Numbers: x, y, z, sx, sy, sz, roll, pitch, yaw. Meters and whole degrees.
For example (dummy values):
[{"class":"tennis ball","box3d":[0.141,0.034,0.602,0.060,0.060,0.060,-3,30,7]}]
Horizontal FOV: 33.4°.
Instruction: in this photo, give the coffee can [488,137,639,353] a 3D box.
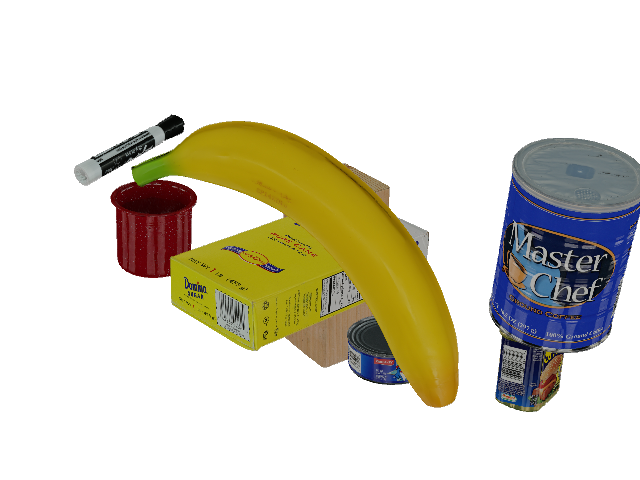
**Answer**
[{"class":"coffee can","box3d":[0.194,0.004,0.850,0.103,0.140,0.103,2,34,-2]}]

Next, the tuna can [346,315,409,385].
[{"class":"tuna can","box3d":[0.068,0.104,1.027,0.086,0.034,0.086,-1,23,0]}]

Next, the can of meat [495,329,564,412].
[{"class":"can of meat","box3d":[0.235,0.134,1.186,0.058,0.084,0.101,12,16,29]}]

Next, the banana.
[{"class":"banana","box3d":[0.004,-0.001,0.529,0.198,0.070,0.037,38,22,1]}]

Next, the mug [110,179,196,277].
[{"class":"mug","box3d":[-0.189,-0.016,1.181,0.093,0.081,0.117,-14,32,-31]}]

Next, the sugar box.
[{"class":"sugar box","box3d":[-0.012,0.019,0.781,0.175,0.048,0.093,-24,36,-38]}]

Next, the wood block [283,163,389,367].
[{"class":"wood block","box3d":[0.016,0.029,1.232,0.090,0.206,0.090,-17,31,-31]}]

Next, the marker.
[{"class":"marker","box3d":[-0.164,-0.081,0.934,0.020,0.020,0.120,0,27,43]}]
